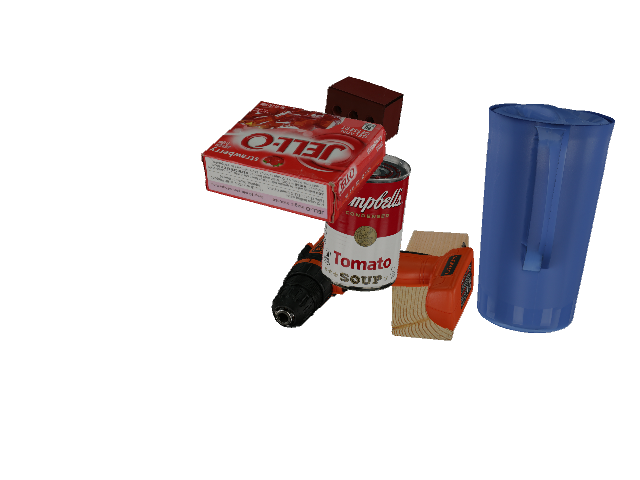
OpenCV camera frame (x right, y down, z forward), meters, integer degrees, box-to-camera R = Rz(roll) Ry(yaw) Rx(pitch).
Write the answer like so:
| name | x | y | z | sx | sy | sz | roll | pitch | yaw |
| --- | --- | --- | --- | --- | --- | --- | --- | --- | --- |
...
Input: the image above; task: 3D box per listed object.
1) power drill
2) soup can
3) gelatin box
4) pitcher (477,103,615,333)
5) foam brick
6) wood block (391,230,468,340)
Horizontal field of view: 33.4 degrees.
| name | x | y | z | sx | sy | sz | roll | pitch | yaw |
| --- | --- | --- | --- | --- | --- | --- | --- | --- | --- |
| power drill | 0.058 | 0.045 | 1.124 | 0.188 | 0.057 | 0.184 | 8 | 31 | 20 |
| soup can | 0.037 | -0.017 | 0.902 | 0.068 | 0.102 | 0.068 | 4 | 24 | -2 |
| gelatin box | -0.015 | -0.050 | 0.644 | 0.089 | 0.030 | 0.073 | 14 | 39 | 23 |
| pitcher | 0.236 | -0.024 | 1.165 | 0.149 | 0.243 | 0.145 | -7 | 19 | -35 |
| foam brick | 0.050 | -0.152 | 1.249 | 0.078 | 0.053 | 0.051 | 21 | 33 | 24 |
| wood block | 0.169 | 0.064 | 1.620 | 0.091 | 0.090 | 0.206 | 4 | 22 | 12 |
